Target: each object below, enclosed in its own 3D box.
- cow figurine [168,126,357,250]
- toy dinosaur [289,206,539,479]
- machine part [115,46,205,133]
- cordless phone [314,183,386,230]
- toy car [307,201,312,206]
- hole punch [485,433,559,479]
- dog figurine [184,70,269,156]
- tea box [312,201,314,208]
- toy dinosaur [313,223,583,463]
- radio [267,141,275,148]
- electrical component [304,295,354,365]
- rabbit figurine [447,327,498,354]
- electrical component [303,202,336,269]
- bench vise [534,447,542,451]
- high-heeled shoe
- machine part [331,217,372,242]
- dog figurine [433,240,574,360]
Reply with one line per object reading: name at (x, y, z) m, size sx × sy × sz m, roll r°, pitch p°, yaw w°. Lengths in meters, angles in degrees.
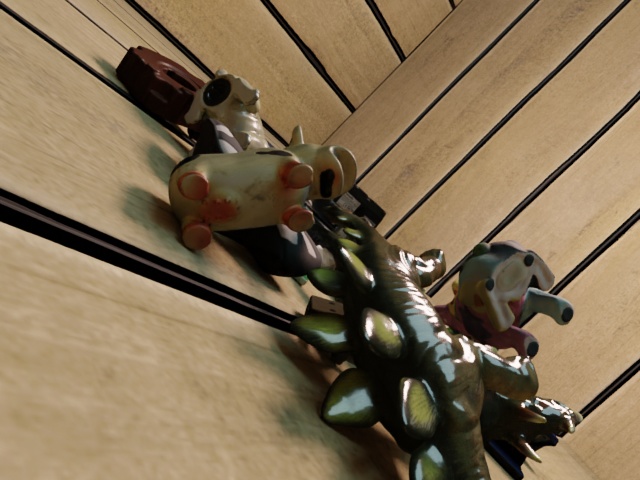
cow figurine at (-0.053, -0.057, 0.537) m, size 0.127 × 0.195 × 0.085 m, roll -136°, pitch -141°, yaw -56°
toy dinosaur at (0.084, 0.115, 0.465) m, size 0.198 × 0.105 × 0.472 m, roll 13°, pitch 34°, yaw -39°
machine part at (-0.238, -0.245, 0.874) m, size 0.179 × 0.056 × 0.179 m, roll 34°, pitch 17°, yaw -12°
cordless phone at (0.023, -0.070, 1.027) m, size 0.146 × 0.088 × 0.184 m, roll 38°, pitch -1°, yaw -35°
toy car at (-0.003, -0.018, 1.063) m, size 0.202 × 0.056 × 0.073 m, roll 44°, pitch 13°, yaw -1°
hole punch at (0.297, 0.295, 0.851) m, size 0.142 × 0.092 × 0.116 m, roll 42°, pitch 3°, yaw 6°
dog figurine at (-0.111, -0.155, 0.851) m, size 0.121 × 0.172 × 0.190 m, roll 0°, pitch -17°, yaw 24°
tea box at (0.010, -0.040, 1.209) m, size 0.098 × 0.068 × 0.170 m, roll 40°, pitch 10°, yaw -32°
toy dinosaur at (0.107, 0.124, 0.655) m, size 0.405 × 0.131 × 0.192 m, roll 40°, pitch 6°, yaw 8°
radio at (-0.110, -0.159, 1.202) m, size 0.131 × 0.073 × 0.230 m, roll 39°, pitch 10°, yaw -45°
electrical component at (0.019, 0.096, 0.575) m, size 0.078 × 0.045 × 0.102 m, roll 14°, pitch 10°, yaw -10°
rabbit figurine at (0.193, 0.188, 0.891) m, size 0.170 × 0.121 × 0.159 m, roll 28°, pitch 12°, yaw 7°
electrical component at (-0.002, -0.003, 0.966) m, size 0.134 × 0.058 × 0.115 m, roll 45°, pitch 9°, yaw -6°
bench vise at (0.358, 0.295, 1.069) m, size 0.223 × 0.129 × 0.241 m, roll 39°, pitch 15°, yaw -37°
high-heeled shoe at (-0.077, -0.060, 0.657) m, size 0.145 × 0.086 × 0.249 m, roll 17°, pitch 39°, yaw -30°
machine part at (0.083, 0.048, 0.902) m, size 0.243 × 0.079 × 0.079 m, roll 59°, pitch -1°, yaw -29°
dog figurine at (0.223, 0.081, 0.763) m, size 0.191 × 0.108 × 0.219 m, roll 51°, pitch -17°, yaw -17°
